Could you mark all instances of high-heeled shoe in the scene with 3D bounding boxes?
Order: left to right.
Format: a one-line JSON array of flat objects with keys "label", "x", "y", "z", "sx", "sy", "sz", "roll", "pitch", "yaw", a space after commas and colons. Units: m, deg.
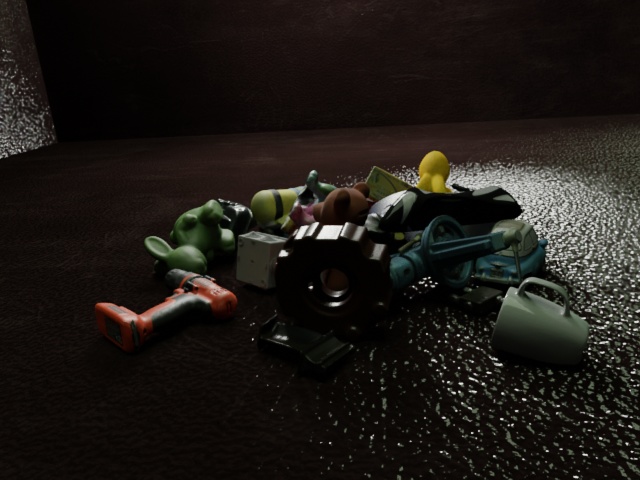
[{"label": "high-heeled shoe", "x": 0.230, "y": -0.040, "z": 0.933, "sx": 0.249, "sy": 0.086, "sz": 0.145, "roll": -28, "pitch": 44, "yaw": -31}]

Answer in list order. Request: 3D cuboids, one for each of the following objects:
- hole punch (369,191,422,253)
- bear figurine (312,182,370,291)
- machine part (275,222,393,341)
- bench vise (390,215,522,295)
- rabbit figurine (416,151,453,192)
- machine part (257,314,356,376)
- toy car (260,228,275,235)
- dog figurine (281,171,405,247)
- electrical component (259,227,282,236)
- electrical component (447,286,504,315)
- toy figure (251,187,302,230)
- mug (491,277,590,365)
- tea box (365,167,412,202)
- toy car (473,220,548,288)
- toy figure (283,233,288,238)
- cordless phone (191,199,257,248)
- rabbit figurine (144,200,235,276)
[{"label": "hole punch", "x": 0.155, "y": -0.038, "z": 1.086, "sx": 0.116, "sy": 0.092, "sz": 0.142, "roll": -3, "pitch": 46, "yaw": 6}, {"label": "bear figurine", "x": 0.010, "y": -0.004, "z": 0.890, "sx": 0.132, "sy": 0.195, "sz": 0.120, "roll": 12, "pitch": 23, "yaw": 25}, {"label": "machine part", "x": 0.019, "y": 0.060, "z": 0.766, "sx": 0.180, "sy": 0.179, "sz": 0.056, "roll": 1, "pitch": 22, "yaw": 15}, {"label": "bench vise", "x": 0.188, "y": 0.024, "z": 0.835, "sx": 0.223, "sy": 0.128, "sz": 0.241, "roll": -6, "pitch": -8, "yaw": -43}, {"label": "rabbit figurine", "x": 0.245, "y": -0.107, "z": 1.190, "sx": 0.122, "sy": 0.173, "sz": 0.162, "roll": 7, "pitch": 18, "yaw": 19}, {"label": "machine part", "x": -0.028, "y": 0.143, "z": 0.732, "sx": 0.139, "sy": 0.039, "sz": 0.084, "roll": 13, "pitch": 30, "yaw": 38}, {"label": "toy car", "x": -0.099, "y": 0.023, "z": 1.066, "sx": 0.073, "sy": 0.056, "sz": 0.202, "roll": -21, "pitch": 23, "yaw": -26}, {"label": "dog figurine", "x": 0.045, "y": -0.021, "z": 1.022, "sx": 0.219, "sy": 0.108, "sz": 0.191, "roll": 30, "pitch": -21, "yaw": -3}, {"label": "electrical component", "x": -0.077, "y": -0.042, "z": 1.261, "sx": 0.119, "sy": 0.047, "sz": 0.075, "roll": -19, "pitch": 25, "yaw": -32}, {"label": "electrical component", "x": 0.248, "y": 0.094, "z": 0.831, "sx": 0.063, "sy": 0.021, "sz": 0.094, "roll": -18, "pitch": 20, "yaw": -34}, {"label": "toy figure", "x": -0.069, "y": -0.077, "z": 1.181, "sx": 0.180, "sy": 0.089, "sz": 0.082, "roll": -20, "pitch": -5, "yaw": -33}, {"label": "mug", "x": 0.286, "y": 0.104, "z": 0.684, "sx": 0.107, "sy": 0.109, "sz": 0.081, "roll": 20, "pitch": 23, "yaw": 21}, {"label": "tea box", "x": 0.153, "y": -0.112, "z": 1.234, "sx": 0.098, "sy": 0.068, "sz": 0.169, "roll": 29, "pitch": 4, "yaw": 7}, {"label": "toy car", "x": 0.323, "y": 0.017, "z": 0.920, "sx": 0.109, "sy": 0.102, "sz": 0.161, "roll": 8, "pitch": 21, "yaw": 35}, {"label": "toy figure", "x": -0.003, "y": -0.004, "z": 1.120, "sx": 0.155, "sy": 0.057, "sz": 0.064, "roll": -3, "pitch": 11, "yaw": 21}, {"label": "cordless phone", "x": -0.183, "y": -0.062, "z": 1.225, "sx": 0.184, "sy": 0.088, "sz": 0.147, "roll": -34, "pitch": 32, "yaw": -33}, {"label": "rabbit figurine", "x": -0.258, "y": 0.014, "z": 1.045, "sx": 0.159, "sy": 0.121, "sz": 0.170, "roll": -6, "pitch": 34, "yaw": 5}]
